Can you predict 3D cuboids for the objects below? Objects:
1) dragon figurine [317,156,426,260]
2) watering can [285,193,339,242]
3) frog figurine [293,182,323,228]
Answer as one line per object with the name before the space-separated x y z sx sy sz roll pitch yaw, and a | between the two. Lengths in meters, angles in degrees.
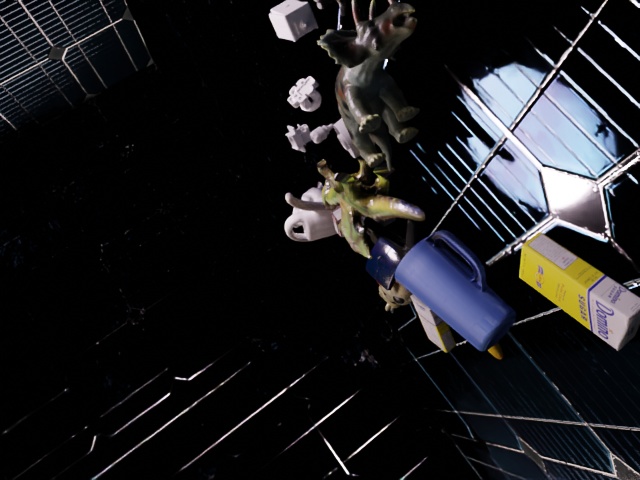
dragon figurine | 0.105 -0.062 1.205 0.417 0.123 0.237 47 153 47
watering can | 0.005 -0.075 1.491 0.342 0.225 0.105 88 163 -70
frog figurine | -0.028 -0.098 1.714 0.124 0.160 0.134 43 163 40
